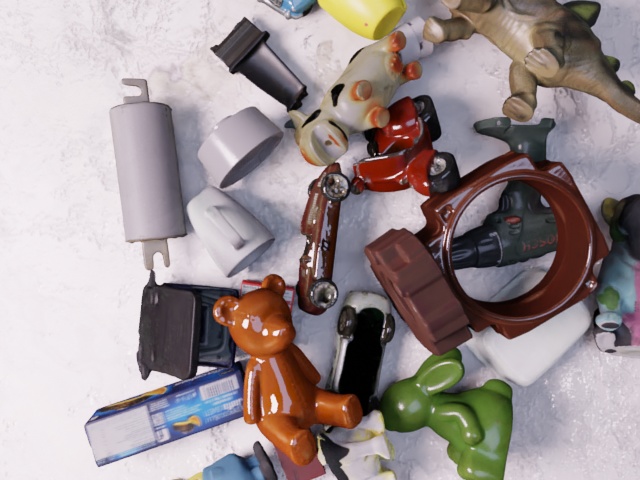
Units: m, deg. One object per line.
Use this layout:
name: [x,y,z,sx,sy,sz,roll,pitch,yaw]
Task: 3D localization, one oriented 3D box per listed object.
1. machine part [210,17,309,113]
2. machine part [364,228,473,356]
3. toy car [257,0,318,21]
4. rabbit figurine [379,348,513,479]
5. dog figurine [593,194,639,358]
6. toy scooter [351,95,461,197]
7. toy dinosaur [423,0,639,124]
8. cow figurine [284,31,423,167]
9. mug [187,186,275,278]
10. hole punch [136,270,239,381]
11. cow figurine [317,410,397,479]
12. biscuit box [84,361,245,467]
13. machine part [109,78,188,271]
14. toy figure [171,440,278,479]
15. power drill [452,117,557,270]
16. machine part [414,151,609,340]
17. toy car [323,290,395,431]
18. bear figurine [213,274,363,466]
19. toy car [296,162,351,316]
machine part: [-0.073,-0.230,0.723,0.139,0.039,0.084,45,79,-5]
machine part: [0.121,0.066,0.689,0.056,0.179,0.179,-32,95,-4]
toy car: [-0.022,-0.378,0.698,0.109,0.103,0.161,32,84,-7]
rabbit figurine: [0.166,0.229,0.723,0.170,0.121,0.159,13,95,6]
dog figurine: [0.453,0.042,0.770,0.109,0.191,0.219,1,61,27]
toy scooter: [0.099,-0.115,0.705,0.135,0.184,0.075,-18,135,14]
toy dinosaur: [0.300,-0.259,0.709,0.471,0.105,0.198,41,61,-1]
cow figurine: [0.035,-0.176,0.705,0.085,0.127,0.195,45,66,-28]
mug: [-0.124,-0.016,0.686,0.081,0.109,0.107,-42,83,0]
hole punch: [-0.169,0.111,0.690,0.116,0.092,0.142,5,93,34]
cow figurine: [0.053,0.300,0.707,0.098,0.068,0.167,-12,125,4]
biscuit box: [-0.190,0.220,0.695,0.203,0.063,0.059,-17,92,-9]
machine part: [-0.217,-0.083,0.683,0.079,0.079,0.243,-7,90,-8]
toy figure: [-0.139,0.340,0.695,0.180,0.082,0.089,-27,92,-10]
power drill: [0.262,-0.066,0.753,0.232,0.086,0.207,-4,87,-9]
machine part: [0.238,0.006,0.679,0.201,0.087,0.201,-31,98,3]
toy car: [0.051,0.170,0.735,0.073,0.056,0.201,11,90,-14]
bear figurine: [-0.043,0.147,0.657,0.120,0.132,0.195,-20,105,-40]
toy car: [-0.001,-0.002,0.708,0.053,0.089,0.202,6,91,-12]
